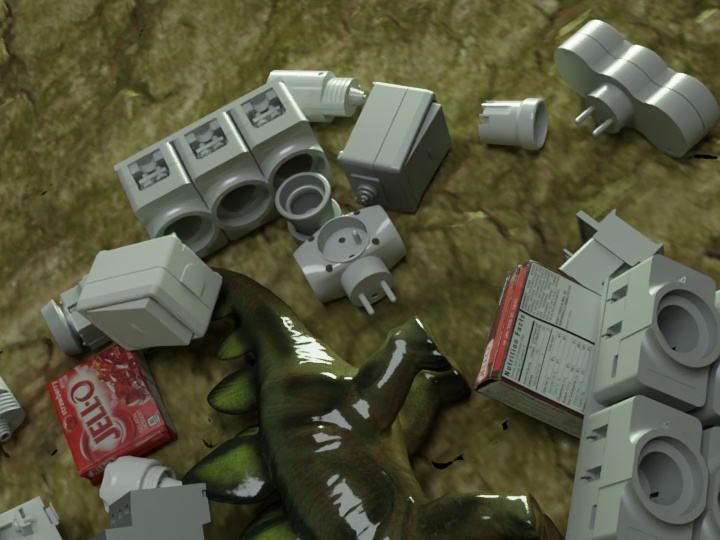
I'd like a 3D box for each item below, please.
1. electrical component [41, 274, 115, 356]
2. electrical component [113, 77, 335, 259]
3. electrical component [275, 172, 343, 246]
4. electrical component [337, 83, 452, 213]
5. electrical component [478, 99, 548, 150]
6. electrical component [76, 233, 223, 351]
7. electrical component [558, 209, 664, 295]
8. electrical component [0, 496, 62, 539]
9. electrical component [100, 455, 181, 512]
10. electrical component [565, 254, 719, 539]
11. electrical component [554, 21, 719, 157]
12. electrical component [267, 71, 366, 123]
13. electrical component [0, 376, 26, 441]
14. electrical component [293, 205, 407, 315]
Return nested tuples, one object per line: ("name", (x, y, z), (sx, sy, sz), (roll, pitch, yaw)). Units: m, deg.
("electrical component", (-0.219, 0.037, 0.855), (0.055, 0.048, 0.066), (-30, 56, -12))
("electrical component", (-0.104, -0.073, 0.861), (0.150, 0.089, 0.061), (-29, 56, -2))
("electrical component", (-0.038, -0.044, 0.845), (0.045, 0.055, 0.045), (-7, 58, 12))
("electrical component", (0.028, -0.091, 0.851), (0.061, 0.061, 0.096), (13, 64, 23))
("electrical component", (0.122, -0.116, 0.855), (0.046, 0.040, 0.040), (6, 61, 26))
("electrical component", (-0.161, 0.022, 0.795), (0.096, 0.061, 0.061), (-12, 49, 32))
("electrical component", (0.178, 0.000, 0.766), (0.064, 0.042, 0.081), (-43, 57, -8))
("electrical component", (-0.219, 0.219, 0.731), (0.063, 0.078, 0.121), (-23, 53, -25))
("electrical component", (-0.149, 0.156, 0.763), (0.062, 0.043, 0.043), (4, 61, 17))
("electrical component", (0.199, 0.095, 0.659), (0.105, 0.060, 0.186), (23, 62, -14))
("electrical component", (0.200, -0.131, 0.832), (0.074, 0.052, 0.138), (-40, 57, -10))
("electrical component", (-0.035, -0.147, 0.915), (0.081, 0.043, 0.043), (4, 61, 18))
("electrical component", (-0.294, 0.103, 0.837), (0.043, 0.043, 0.081), (-40, 57, -10))
("electrical component", (0.000, 0.000, 0.814), (0.077, 0.044, 0.079), (-30, 56, -3))
